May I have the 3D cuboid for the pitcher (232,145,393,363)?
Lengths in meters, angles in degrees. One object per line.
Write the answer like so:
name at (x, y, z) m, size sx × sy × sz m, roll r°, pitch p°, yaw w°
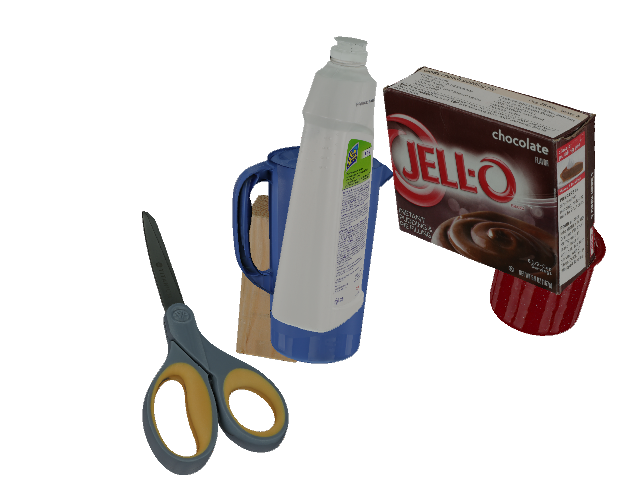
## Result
pitcher at (-0.011, 0.015, 1.244) m, size 0.149 × 0.243 × 0.144 m, roll 11°, pitch 19°, yaw 24°

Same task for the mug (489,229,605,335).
mug at (0.190, 0.023, 0.953) m, size 0.093 × 0.081 × 0.117 m, roll -16°, pitch 41°, yaw -28°

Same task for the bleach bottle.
bleach bottle at (0.012, -0.051, 0.934) m, size 0.068 × 0.251 × 0.102 m, roll 15°, pitch 21°, yaw 19°

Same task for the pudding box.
pudding box at (0.087, -0.034, 0.555) m, size 0.114 × 0.090 × 0.039 m, roll 22°, pitch 46°, yaw 39°

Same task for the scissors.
scissors at (-0.070, 0.059, 0.673) m, size 0.096 × 0.202 × 0.016 m, roll 9°, pitch -46°, yaw -15°

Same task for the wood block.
wood block at (-0.059, 0.052, 1.480) m, size 0.090 × 0.206 × 0.090 m, roll 9°, pitch 22°, yaw 6°
